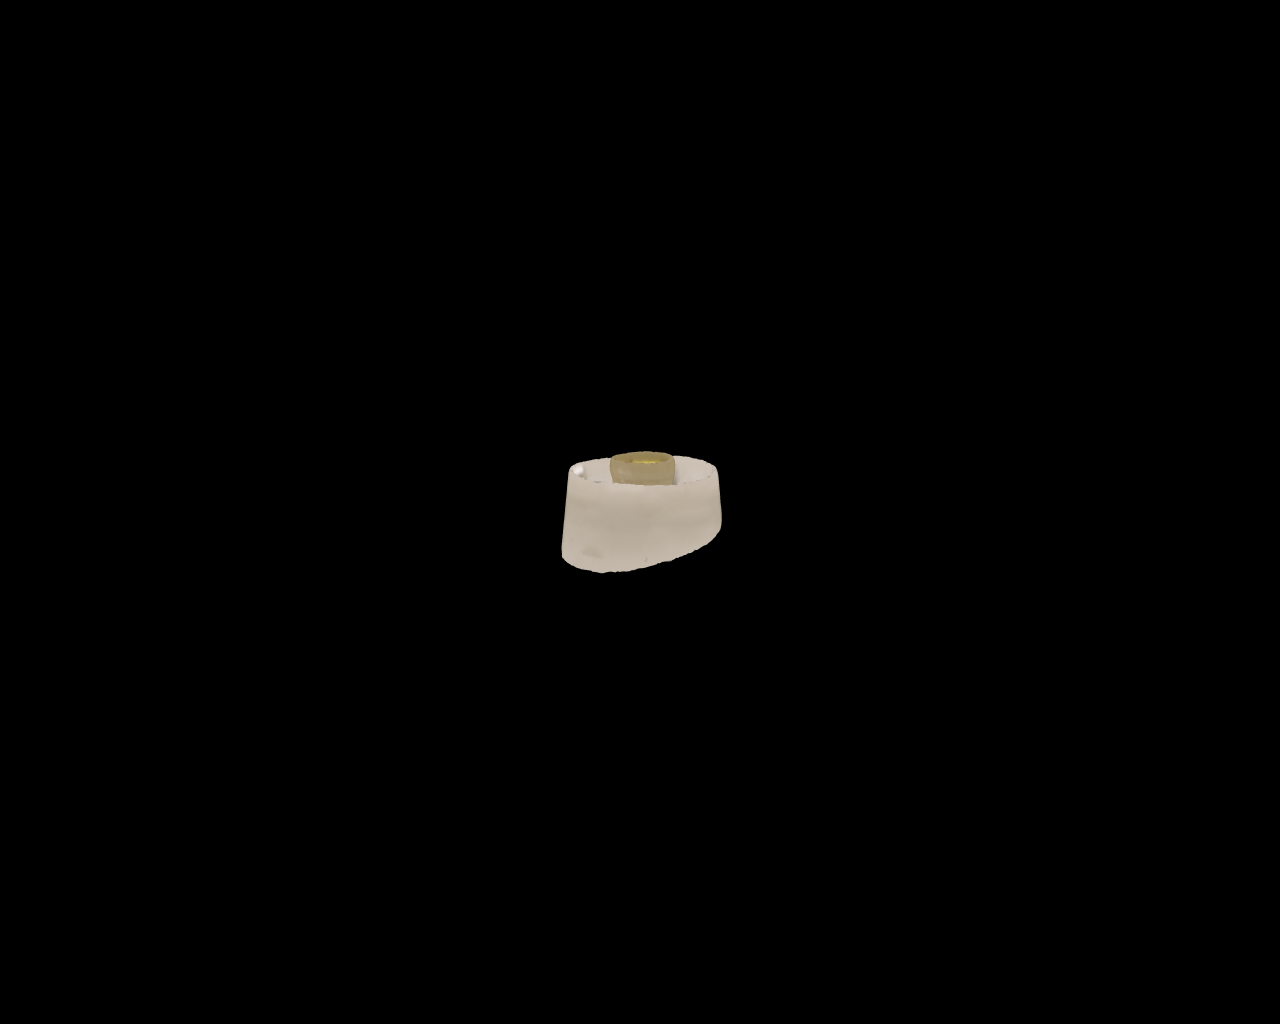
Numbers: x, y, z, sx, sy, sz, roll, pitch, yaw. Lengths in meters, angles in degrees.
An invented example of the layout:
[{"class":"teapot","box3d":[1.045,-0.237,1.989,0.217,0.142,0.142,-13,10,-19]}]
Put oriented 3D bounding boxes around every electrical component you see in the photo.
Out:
[{"class":"electrical component","box3d":[0.001,-0.003,0.650,0.099,0.064,0.099,0,14,0]}]
